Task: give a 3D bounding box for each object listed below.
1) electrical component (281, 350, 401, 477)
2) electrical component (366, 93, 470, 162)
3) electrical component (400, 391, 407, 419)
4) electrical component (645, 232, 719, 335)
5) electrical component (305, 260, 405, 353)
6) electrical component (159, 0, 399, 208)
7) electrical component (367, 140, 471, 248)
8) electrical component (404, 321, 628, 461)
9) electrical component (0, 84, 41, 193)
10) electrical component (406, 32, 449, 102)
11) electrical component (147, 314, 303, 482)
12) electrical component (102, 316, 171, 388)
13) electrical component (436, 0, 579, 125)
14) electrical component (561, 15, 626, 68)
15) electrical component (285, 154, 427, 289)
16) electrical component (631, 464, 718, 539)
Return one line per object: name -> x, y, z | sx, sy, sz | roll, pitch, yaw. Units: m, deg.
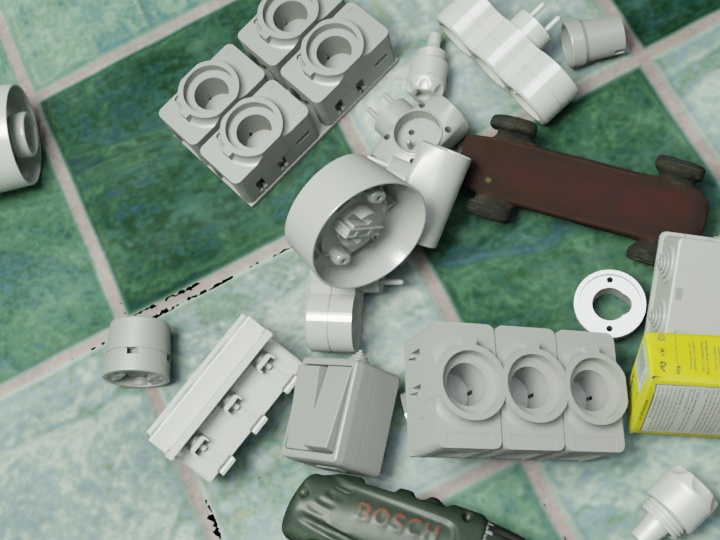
electrical component -> -0.016, 0.105, 0.832 | 0.062, 0.061, 0.096 | -2, 69, 43
electrical component -> 0.039, -0.119, 0.915 | 0.077, 0.044, 0.079 | -42, 70, -5
electrical component -> 0.064, 0.108, 0.837 | 0.055, 0.045, 0.045 | -18, 70, 5
electrical component -> 0.268, 0.021, 0.805 | 0.100, 0.048, 0.099 | 8, 94, 1
electrical component -> 0.000, 0.000, 0.879 | 0.074, 0.052, 0.138 | 1, 73, 10
electrical component -> -0.071, -0.162, 0.940 | 0.105, 0.060, 0.186 | 42, 84, 19
electrical component -> 0.039, -0.067, 0.864 | 0.079, 0.044, 0.077 | 22, 100, 3
electrical component -> 0.114, 0.091, 0.789 | 0.150, 0.062, 0.089 | 5, 71, -20
electrical component -> -0.323, -0.116, 0.953 | 0.064, 0.099, 0.099 | -8, 71, 1
electrical component -> 0.061, -0.178, 0.935 | 0.035, 0.035, 0.061 | 7, 71, 12
electrical component -> -0.105, 0.102, 0.855 | 0.063, 0.079, 0.121 | 40, 82, -10
electrical component -> -0.183, 0.068, 0.890 | 0.055, 0.055, 0.047 | -4, 68, 9
electrical component -> 0.136, -0.194, 0.911 | 0.074, 0.052, 0.138 | -44, 70, 5
electrical component -> 0.198, -0.196, 0.914 | 0.046, 0.040, 0.040 | -12, 71, 1
electrical component -> -0.005, -0.036, 0.813 | 0.099, 0.099, 0.064 | -46, 65, -6
electrical component -> 0.226, 0.177, 0.787 | 0.062, 0.043, 0.043 | -43, 70, -3
